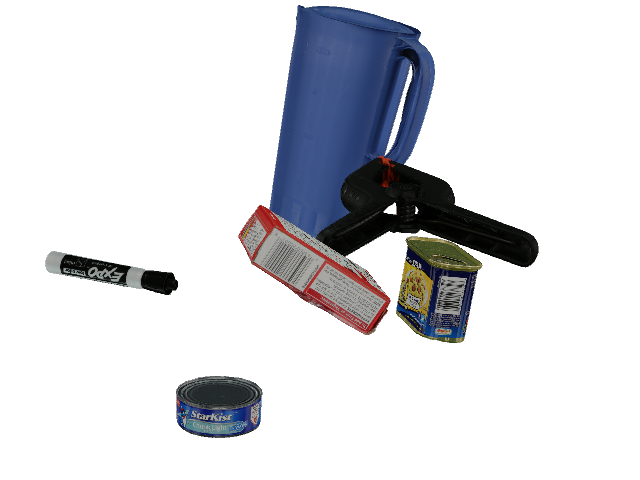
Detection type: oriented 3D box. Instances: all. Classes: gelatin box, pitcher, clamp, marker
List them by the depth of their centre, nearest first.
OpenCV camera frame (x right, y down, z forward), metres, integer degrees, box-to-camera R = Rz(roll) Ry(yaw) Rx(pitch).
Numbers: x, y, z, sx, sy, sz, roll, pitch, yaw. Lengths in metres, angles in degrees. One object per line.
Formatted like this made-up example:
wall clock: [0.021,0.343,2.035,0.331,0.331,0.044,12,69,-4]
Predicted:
gelatin box: [-0.005,0.018,0.665,0.089,0.030,0.073,33,5,-15]
clamp: [0.078,-0.024,0.853,0.164,0.036,0.210,4,20,-1]
marker: [-0.173,0.027,0.888,0.121,0.020,0.020,9,3,21]
pitcher: [0.026,-0.123,1.146,0.145,0.243,0.149,10,18,-7]

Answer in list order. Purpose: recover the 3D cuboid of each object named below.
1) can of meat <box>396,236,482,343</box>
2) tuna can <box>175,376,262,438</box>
can of meat: [0.120,0.050,1.107,0.057,0.084,0.102,5,14,-17]
tuna can: [-0.101,0.166,1.065,0.086,0.034,0.086,2,13,-1]
